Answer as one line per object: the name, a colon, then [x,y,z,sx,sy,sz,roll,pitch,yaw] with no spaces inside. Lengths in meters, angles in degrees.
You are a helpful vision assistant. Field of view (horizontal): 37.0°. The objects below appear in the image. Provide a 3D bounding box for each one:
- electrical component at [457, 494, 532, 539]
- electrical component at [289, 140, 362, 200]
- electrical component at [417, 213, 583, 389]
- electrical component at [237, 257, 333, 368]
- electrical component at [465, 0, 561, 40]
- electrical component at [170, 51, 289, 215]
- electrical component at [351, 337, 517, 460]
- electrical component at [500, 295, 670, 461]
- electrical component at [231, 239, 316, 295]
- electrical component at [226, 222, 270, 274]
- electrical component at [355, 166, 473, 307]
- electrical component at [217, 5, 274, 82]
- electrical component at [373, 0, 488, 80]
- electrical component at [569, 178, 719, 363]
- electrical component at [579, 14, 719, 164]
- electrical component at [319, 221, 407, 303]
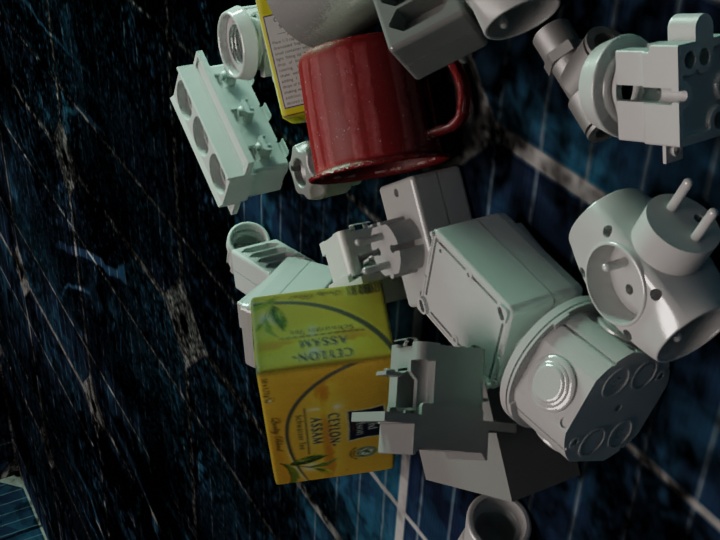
electrical component: [0.087,0.185,0.735,0.044,0.044,0.065,60,155,28]
electrical component: [-0.016,-0.076,0.775,0.043,0.062,0.043,40,138,50]
electrical component: [0.080,0.012,0.632,0.096,0.061,0.061,50,145,41]
electrical component: [-0.053,0.034,0.873,0.061,0.096,0.061,14,127,22]
electrical component: [0.065,-0.168,0.556,0.044,0.079,0.077,-25,78,19]
electrical component: [-0.113,-0.122,0.944,0.121,0.063,0.078,64,152,22]
electrical component: [0.041,0.071,0.590,0.042,0.081,0.063,-15,68,64]
electrical component: [0.117,0.058,0.563,0.051,0.080,0.080,42,139,41]
electrical component: [-0.074,0.022,0.961,0.083,0.047,0.075,28,128,57]
electrical component: [-0.107,-0.018,1.016,0.040,0.040,0.046,65,159,20]
electrical component: [0.032,-0.017,0.695,0.047,0.076,0.083,-12,93,64]
electrical component: [-0.076,-0.181,0.845,0.058,0.057,0.078,36,135,52]
electrical component: [0.045,-0.145,0.622,0.077,0.047,0.065,33,-143,-58]
electrical component: [0.145,-0.009,0.511,0.077,0.044,0.079,59,149,29]
electrical component: [0.135,-0.083,0.492,0.055,0.048,0.066,16,118,52]
electrical component: [0.000,0.000,0.807,0.081,0.042,0.063,-30,75,62]
